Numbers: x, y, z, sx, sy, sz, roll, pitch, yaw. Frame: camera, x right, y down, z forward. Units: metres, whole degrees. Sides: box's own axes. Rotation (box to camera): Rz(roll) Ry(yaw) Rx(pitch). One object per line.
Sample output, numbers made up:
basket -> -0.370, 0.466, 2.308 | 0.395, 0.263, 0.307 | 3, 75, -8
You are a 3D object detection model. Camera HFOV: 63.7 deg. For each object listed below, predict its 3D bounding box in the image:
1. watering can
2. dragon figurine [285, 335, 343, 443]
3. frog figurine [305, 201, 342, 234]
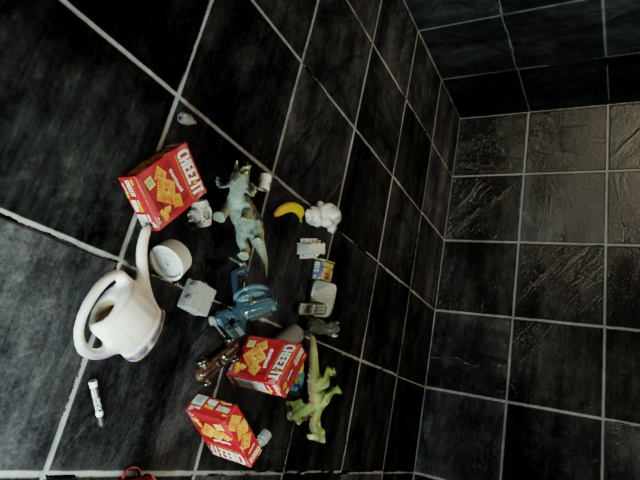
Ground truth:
watering can -> -0.467, 0.150, 1.288 | 0.220, 0.104, 0.355 | 61, 41, -41
dragon figurine -> -0.042, 0.606, 2.018 | 0.246, 0.121, 0.406 | -33, 109, -45
frog figurine -> 0.006, -0.104, 2.074 | 0.157, 0.121, 0.140 | 33, 30, -45
